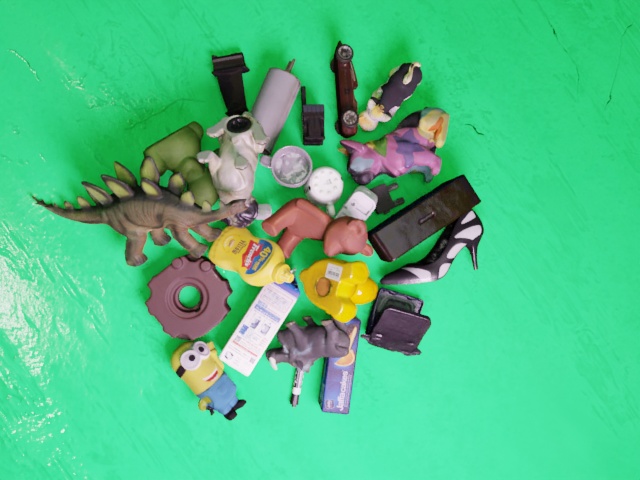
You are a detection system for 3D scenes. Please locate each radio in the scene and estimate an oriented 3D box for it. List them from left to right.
[{"bbox_3d":[0.208,-0.043,1.123,0.230,0.131,0.073,-32,91,-6],"label":"radio"}]

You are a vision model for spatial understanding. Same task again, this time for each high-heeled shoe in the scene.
[{"bbox_3d":[0.239,0.013,1.153,0.249,0.086,0.145,-10,87,-10],"label":"high-heeled shoe"}]

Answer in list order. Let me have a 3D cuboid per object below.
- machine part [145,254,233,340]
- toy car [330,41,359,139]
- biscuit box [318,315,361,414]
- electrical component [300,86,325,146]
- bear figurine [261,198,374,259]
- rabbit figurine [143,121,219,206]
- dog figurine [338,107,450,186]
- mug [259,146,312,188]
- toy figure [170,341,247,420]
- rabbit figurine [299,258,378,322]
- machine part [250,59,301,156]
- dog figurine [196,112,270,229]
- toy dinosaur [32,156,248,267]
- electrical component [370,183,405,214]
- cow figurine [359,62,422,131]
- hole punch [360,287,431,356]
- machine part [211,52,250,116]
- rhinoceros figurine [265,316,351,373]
[{"bbox_3d":[-0.271,0.119,1.114,0.179,0.056,0.179,0,90,-5],"label":"machine part"},{"bbox_3d":[0.055,-0.317,1.141,0.053,0.089,0.202,-3,87,-5],"label":"toy car"},{"bbox_3d":[0.042,0.260,1.135,0.063,0.059,0.202,8,88,-5],"label":"biscuit box"},{"bbox_3d":[-0.016,-0.263,1.141,0.048,0.075,0.119,-1,86,-5],"label":"electrical component"},{"bbox_3d":[0.000,-0.007,1.082,0.196,0.120,0.132,30,67,32],"label":"bear figurine"},{"bbox_3d":[-0.259,-0.146,1.112,0.159,0.121,0.170,-33,109,-12],"label":"rabbit figurine"},{"bbox_3d":[0.150,-0.202,1.138,0.219,0.108,0.191,10,88,-2],"label":"dog figurine"},{"bbox_3d":[-0.071,-0.146,1.115,0.110,0.107,0.080,10,86,0],"label":"mug"},{"bbox_3d":[-0.233,0.288,1.100,0.089,0.082,0.180,-33,99,23],"label":"toy figure"},{"bbox_3d":[0.044,0.101,1.105,0.163,0.173,0.121,4,86,39],"label":"rabbit figurine"},{"bbox_3d":[-0.106,-0.269,1.131,0.079,0.079,0.243,22,87,-4],"label":"machine part"},{"bbox_3d":[-0.156,-0.136,1.072,0.121,0.190,0.172,21,59,17],"label":"dog figurine"},{"bbox_3d":[-0.359,-0.056,1.051,0.472,0.105,0.198,-7,119,20],"label":"toy dinosaur"},{"bbox_3d":[0.134,-0.087,1.173,0.094,0.021,0.063,-23,91,-6],"label":"electrical component"},{"bbox_3d":[0.152,-0.303,1.144,0.068,0.098,0.167,40,85,-9],"label":"cow figurine"},{"bbox_3d":[0.162,0.172,1.143,0.142,0.092,0.115,17,118,-13],"label":"hole punch"},{"bbox_3d":[-0.186,-0.330,1.145,0.084,0.039,0.138,-8,87,-11],"label":"machine part"},{"bbox_3d":[-0.025,0.213,1.097,0.190,0.073,0.112,-15,88,26],"label":"rhinoceros figurine"}]
